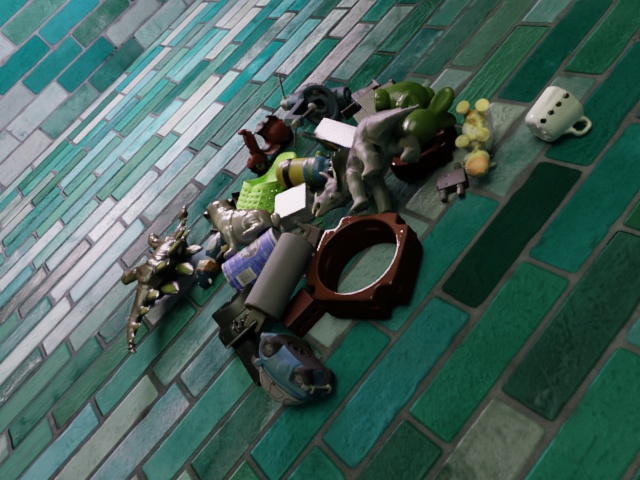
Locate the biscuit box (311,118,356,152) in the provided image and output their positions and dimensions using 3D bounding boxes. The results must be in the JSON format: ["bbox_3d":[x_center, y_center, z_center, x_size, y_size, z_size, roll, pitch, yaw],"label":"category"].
[{"bbox_3d":[0.066,-0.248,1.342,0.063,0.059,0.203,-54,41,-4],"label":"biscuit box"}]

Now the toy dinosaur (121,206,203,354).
[{"bbox_3d":[-0.409,0.087,1.359,0.199,0.105,0.471,-22,41,37],"label":"toy dinosaur"}]

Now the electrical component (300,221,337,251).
[{"bbox_3d":[-0.004,-0.003,1.199,0.102,0.045,0.078,16,94,48],"label":"electrical component"}]

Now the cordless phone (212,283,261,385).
[{"bbox_3d":[-0.127,0.193,1.107,0.146,0.088,0.184,-41,51,-1],"label":"cordless phone"}]

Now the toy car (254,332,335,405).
[{"bbox_3d":[-0.054,0.245,0.982,0.162,0.109,0.103,40,106,38],"label":"toy car"}]

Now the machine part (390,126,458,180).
[{"bbox_3d":[0.223,-0.213,1.197,0.179,0.056,0.179,-21,43,21],"label":"machine part"}]

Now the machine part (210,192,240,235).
[{"bbox_3d":[-0.246,-0.070,1.451,0.084,0.039,0.139,1,57,45],"label":"machine part"}]

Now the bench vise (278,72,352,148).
[{"bbox_3d":[-0.039,-0.364,1.472,0.224,0.128,0.241,11,41,22],"label":"bench vise"}]

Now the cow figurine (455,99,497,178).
[{"bbox_3d":[0.319,-0.193,1.088,0.068,0.098,0.167,-5,70,28],"label":"cow figurine"}]

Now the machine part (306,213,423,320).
[{"bbox_3d":[0.088,0.051,1.045,0.201,0.087,0.201,-4,51,36],"label":"machine part"}]

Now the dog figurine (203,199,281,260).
[{"bbox_3d":[-0.185,-0.055,1.286,0.172,0.121,0.191,-34,58,7],"label":"dog figurine"}]

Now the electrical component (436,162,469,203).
[{"bbox_3d":[0.270,-0.119,1.100,0.063,0.021,0.094,-17,46,27],"label":"electrical component"}]

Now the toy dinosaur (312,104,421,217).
[{"bbox_3d":[0.104,-0.176,1.091,0.404,0.131,0.192,118,141,-49],"label":"toy dinosaur"}]

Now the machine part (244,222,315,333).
[{"bbox_3d":[-0.079,0.074,1.076,0.079,0.079,0.243,7,61,42],"label":"machine part"}]

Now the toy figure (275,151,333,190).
[{"bbox_3d":[-0.028,-0.170,1.329,0.180,0.089,0.082,-3,45,39],"label":"toy figure"}]

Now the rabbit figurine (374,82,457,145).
[{"bbox_3d":[0.205,-0.250,1.122,0.159,0.121,0.170,-15,40,3],"label":"rabbit figurine"}]

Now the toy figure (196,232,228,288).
[{"bbox_3d":[-0.270,0.047,1.354,0.154,0.058,0.064,-63,6,-22],"label":"toy figure"}]

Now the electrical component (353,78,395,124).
[{"bbox_3d":[0.153,-0.315,1.316,0.134,0.058,0.115,-36,60,6],"label":"electrical component"}]

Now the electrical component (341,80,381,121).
[{"bbox_3d":[0.114,-0.349,1.389,0.119,0.074,0.048,-33,40,4],"label":"electrical component"}]

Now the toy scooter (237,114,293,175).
[{"bbox_3d":[-0.160,-0.286,1.501,0.075,0.135,0.184,17,65,47],"label":"toy scooter"}]
